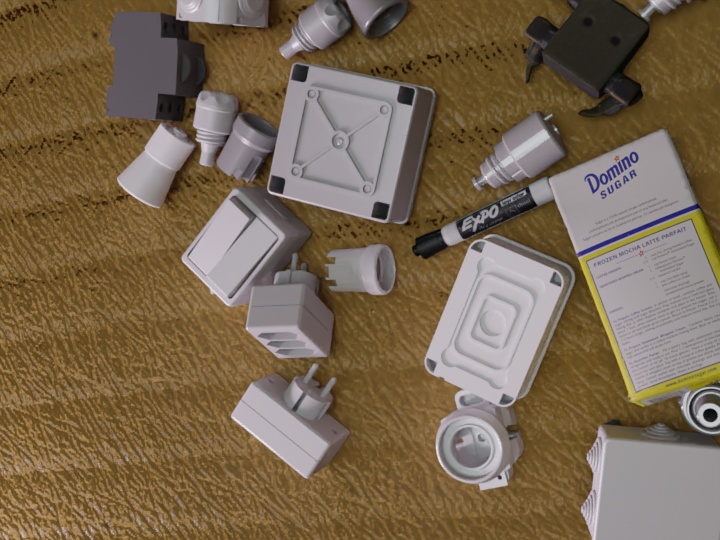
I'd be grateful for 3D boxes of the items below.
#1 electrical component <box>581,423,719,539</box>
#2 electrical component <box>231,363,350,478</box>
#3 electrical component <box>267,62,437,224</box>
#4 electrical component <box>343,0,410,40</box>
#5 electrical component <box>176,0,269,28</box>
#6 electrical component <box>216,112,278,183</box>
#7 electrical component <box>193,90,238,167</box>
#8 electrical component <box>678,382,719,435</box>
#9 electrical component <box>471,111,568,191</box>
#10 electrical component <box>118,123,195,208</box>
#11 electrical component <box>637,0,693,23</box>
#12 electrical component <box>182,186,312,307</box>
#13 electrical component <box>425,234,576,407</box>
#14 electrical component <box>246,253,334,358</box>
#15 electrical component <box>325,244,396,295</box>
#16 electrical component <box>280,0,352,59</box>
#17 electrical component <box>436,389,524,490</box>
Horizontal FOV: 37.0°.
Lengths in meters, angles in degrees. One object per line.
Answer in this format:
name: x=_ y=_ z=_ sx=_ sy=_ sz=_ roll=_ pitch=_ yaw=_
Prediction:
electrical component: x=0.214 y=0.161 z=0.780 sx=0.100 sy=0.048 sz=0.099 roll=5 pitch=98 yaw=4
electrical component: x=-0.047 y=0.112 z=0.882 sx=0.083 sy=0.047 sz=0.075 roll=37 pitch=105 yaw=14
electrical component: x=-0.006 y=-0.100 z=0.846 sx=0.109 sy=0.056 sz=0.108 roll=15 pitch=99 yaw=19
electrical component: x=0.003 y=-0.219 z=0.842 sx=0.044 sy=0.044 sz=0.065 roll=-42 pitch=75 yaw=18
electrical component: x=-0.109 y=-0.223 z=0.862 sx=0.080 sy=0.080 sz=0.051 roll=9 pitch=103 yaw=19
electrical component: x=-0.093 y=-0.100 z=0.887 sx=0.040 sy=0.040 sz=0.046 roll=38 pitch=111 yaw=13
electrical component: x=-0.123 y=-0.118 z=0.899 sx=0.035 sy=0.035 sz=0.061 roll=16 pitch=101 yaw=18
electrical component: x=0.250 y=0.097 z=0.764 sx=0.048 sy=0.062 sz=0.048 roll=2 pitch=95 yaw=20
electrical component: x=0.119 y=-0.086 z=0.809 sx=0.078 sy=0.040 sz=0.040 roll=-34 pitch=82 yaw=19
electrical component: x=-0.170 y=-0.092 z=0.915 sx=0.044 sy=0.044 sz=0.065 roll=39 pitch=101 yaw=13
electrical component: x=0.229 y=-0.208 z=0.759 sx=0.078 sy=0.040 sz=0.040 roll=-45 pitch=79 yaw=18
electrical component: x=-0.099 y=-0.015 z=0.884 sx=0.062 sy=0.061 sz=0.096 roll=43 pitch=107 yaw=12
electrical component: x=0.107 y=0.037 z=0.815 sx=0.078 sy=0.057 sz=0.113 roll=24 pitch=102 yaw=17
electrical component: x=-0.053 y=0.024 z=0.873 sx=0.047 sy=0.065 sz=0.076 roll=-3 pitch=64 yaw=20
electrical component: x=0.000 y=0.000 z=0.861 sx=0.046 sy=0.040 sz=0.040 roll=-1 pitch=94 yaw=26
electrical component: x=-0.038 y=-0.191 z=0.862 sx=0.061 sy=0.035 sz=0.035 roll=-32 pitch=83 yaw=22
electrical component: x=0.091 y=0.132 z=0.828 sx=0.058 sy=0.057 sz=0.078 roll=-16 pitch=89 yaw=21
